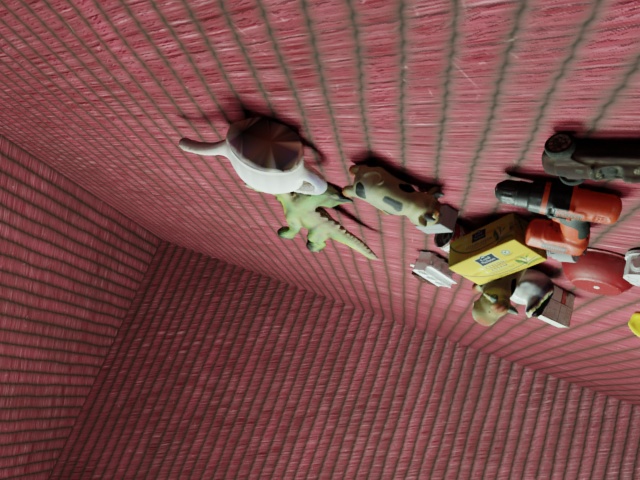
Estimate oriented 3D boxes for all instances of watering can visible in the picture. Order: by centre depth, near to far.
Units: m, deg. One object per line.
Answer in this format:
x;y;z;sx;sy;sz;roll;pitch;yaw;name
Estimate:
-0.148;-0.174;1.057;0.348;0.105;0.221;20;-14;2;watering can

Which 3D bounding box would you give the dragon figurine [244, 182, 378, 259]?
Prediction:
0.004;-0.065;1.297;0.409;0.124;0.239;22;-21;-9;dragon figurine

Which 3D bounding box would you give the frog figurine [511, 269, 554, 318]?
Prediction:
0.473;0.105;1.244;0.138;0.120;0.162;-10;43;-44;frog figurine
